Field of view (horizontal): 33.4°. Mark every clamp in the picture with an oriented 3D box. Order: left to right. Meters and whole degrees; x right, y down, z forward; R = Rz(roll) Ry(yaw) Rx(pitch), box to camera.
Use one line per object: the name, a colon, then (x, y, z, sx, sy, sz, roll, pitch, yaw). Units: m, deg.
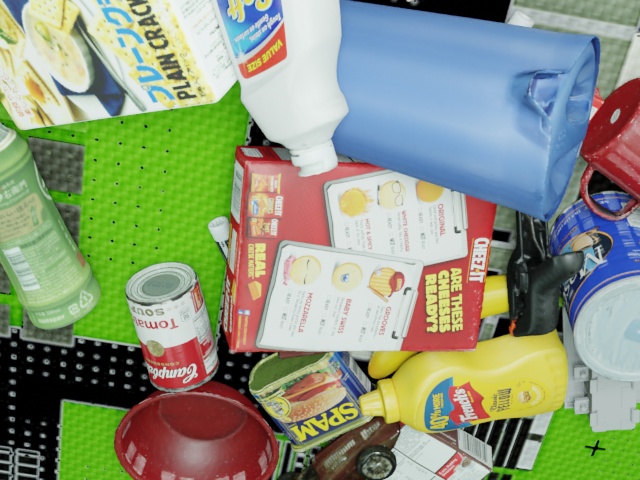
clamp: (0.183, 0.030, 0.885, 0.039, 0.120, 0.171, -6, 129, 0)

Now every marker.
marker: (-0.071, 0.032, 0.982, 0.020, 0.020, 0.121, -16, 120, 12)

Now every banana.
banana: (0.124, 0.075, 0.991, 0.198, 0.037, 0.069, -22, 119, 15)

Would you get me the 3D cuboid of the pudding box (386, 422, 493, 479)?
pudding box: (0.105, 0.224, 1.085, 0.113, 0.039, 0.090, 32, 120, -14)

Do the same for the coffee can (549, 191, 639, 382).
coffee can: (0.254, 0.036, 0.900, 0.103, 0.140, 0.103, 1, 122, 1)

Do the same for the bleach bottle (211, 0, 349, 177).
bleach bottle: (-0.026, -0.166, 0.707, 0.103, 0.067, 0.251, -1, 111, 41)

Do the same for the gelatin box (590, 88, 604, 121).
gelatin box: (0.178, -0.100, 0.883, 0.073, 0.030, 0.089, 23, 121, -14)

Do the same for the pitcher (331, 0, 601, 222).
pitcher: (0.077, -0.104, 0.797, 0.243, 0.144, 0.149, 17, 129, 21)

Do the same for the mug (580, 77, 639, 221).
mug: (0.259, -0.068, 0.864, 0.081, 0.093, 0.117, 33, 112, -12)

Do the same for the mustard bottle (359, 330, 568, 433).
mustard bottle: (0.131, 0.137, 0.997, 0.191, 0.058, 0.096, -10, 135, -4)

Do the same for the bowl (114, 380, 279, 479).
bowl: (-0.119, 0.189, 1.056, 0.162, 0.055, 0.162, 1, 127, 1)

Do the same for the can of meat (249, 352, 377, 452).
can of meat: (-0.006, 0.144, 1.029, 0.102, 0.057, 0.084, -27, 115, 18)

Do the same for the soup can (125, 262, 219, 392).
soup can: (-0.136, 0.080, 0.986, 0.068, 0.068, 0.102, -6, 121, 6)

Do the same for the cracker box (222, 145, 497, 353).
cracker box: (0.030, 0.008, 0.891, 0.213, 0.072, 0.164, 1, 108, -14)

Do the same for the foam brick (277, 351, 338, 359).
foam brick: (-0.006, 0.069, 0.974, 0.078, 0.053, 0.051, -8, 119, -7)
